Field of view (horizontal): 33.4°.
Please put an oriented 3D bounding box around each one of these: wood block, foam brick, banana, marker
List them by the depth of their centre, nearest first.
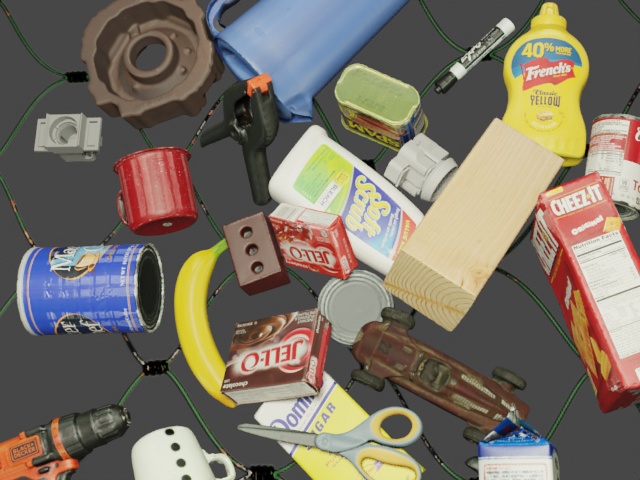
[{"bbox_3d":[0.164,-0.018,1.133,0.091,0.090,0.205,33,61,7],"label":"wood block"},{"bbox_3d":[-0.131,0.096,1.216,0.070,0.037,0.198,-10,75,17],"label":"banana"},{"bbox_3d":[-0.073,0.017,1.224,0.053,0.051,0.078,-20,72,4],"label":"foam brick"},{"bbox_3d":[0.181,-0.216,1.263,0.121,0.020,0.020,-43,72,-3],"label":"marker"}]

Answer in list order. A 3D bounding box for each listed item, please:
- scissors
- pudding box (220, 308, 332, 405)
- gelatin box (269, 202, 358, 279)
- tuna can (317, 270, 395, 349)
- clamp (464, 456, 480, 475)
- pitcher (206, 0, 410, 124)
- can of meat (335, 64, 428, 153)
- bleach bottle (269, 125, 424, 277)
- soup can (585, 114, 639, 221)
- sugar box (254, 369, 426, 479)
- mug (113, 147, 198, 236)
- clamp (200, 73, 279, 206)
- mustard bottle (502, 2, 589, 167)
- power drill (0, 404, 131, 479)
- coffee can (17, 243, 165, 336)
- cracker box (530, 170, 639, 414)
[{"bbox_3d":[0.021,0.199,1.128,0.202,0.016,0.096,23,75,16],"label":"scissors"},{"bbox_3d":[-0.047,0.128,1.162,0.114,0.039,0.090,-14,47,31],"label":"pudding box"},{"bbox_3d":[-0.008,0.001,1.190,0.089,0.073,0.030,14,47,37],"label":"gelatin box"},{"bbox_3d":[0.041,0.079,1.196,0.086,0.033,0.086,-3,74,9],"label":"tuna can"},{"bbox_3d":[0.249,0.292,1.098,0.210,0.036,0.164,-12,74,10],"label":"clamp"},{"bbox_3d":[-0.005,-0.269,1.255,0.242,0.149,0.145,-43,33,-8],"label":"pitcher"},{"bbox_3d":[0.070,-0.152,1.230,0.102,0.084,0.057,26,80,15],"label":"can of meat"},{"bbox_3d":[0.068,-0.022,1.207,0.251,0.068,0.102,34,79,14],"label":"bleach bottle"},{"bbox_3d":[0.326,-0.079,1.174,0.068,0.068,0.102,10,77,12],"label":"soup can"},{"bbox_3d":[0.020,0.220,1.154,0.176,0.048,0.093,43,85,17],"label":"sugar box"},{"bbox_3d":[-0.198,-0.051,1.253,0.117,0.093,0.081,-22,74,35],"label":"mug"},{"bbox_3d":[-0.079,-0.117,1.217,0.120,0.172,0.039,46,58,7],"label":"clamp"},{"bbox_3d":[0.258,-0.181,1.220,0.096,0.058,0.191,4,75,9],"label":"mustard bottle"},{"bbox_3d":[-0.277,0.290,1.181,0.184,0.057,0.188,-22,69,7],"label":"power drill"},{"bbox_3d":[-0.259,0.057,1.218,0.140,0.102,0.103,-2,74,9],"label":"coffee can"},{"bbox_3d":[0.286,0.059,1.091,0.072,0.164,0.214,-20,72,1],"label":"cracker box"}]
